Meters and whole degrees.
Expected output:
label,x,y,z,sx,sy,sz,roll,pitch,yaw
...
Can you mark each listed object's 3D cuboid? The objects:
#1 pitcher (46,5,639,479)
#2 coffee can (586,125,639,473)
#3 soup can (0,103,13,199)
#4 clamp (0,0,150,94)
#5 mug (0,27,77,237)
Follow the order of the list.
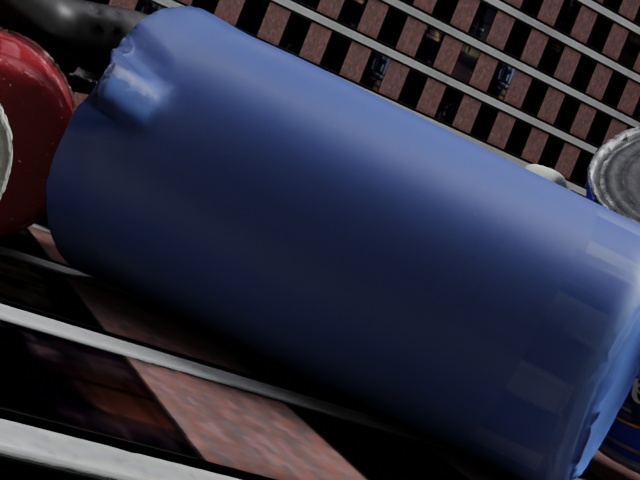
label,x,y,z,sx,sy,sz,roll,pitch,yaw
pitcher,0.019,0.005,0.460,0.243,0.145,0.149,26,34,22
coffee can,0.173,0.029,0.502,0.103,0.140,0.103,-4,37,3
soup can,-0.170,-0.041,0.382,0.102,0.068,0.068,23,3,23
clamp,-0.140,-0.110,0.554,0.209,0.036,0.165,12,-13,-31
mug,-0.165,-0.046,0.479,0.117,0.093,0.082,-11,18,-15
